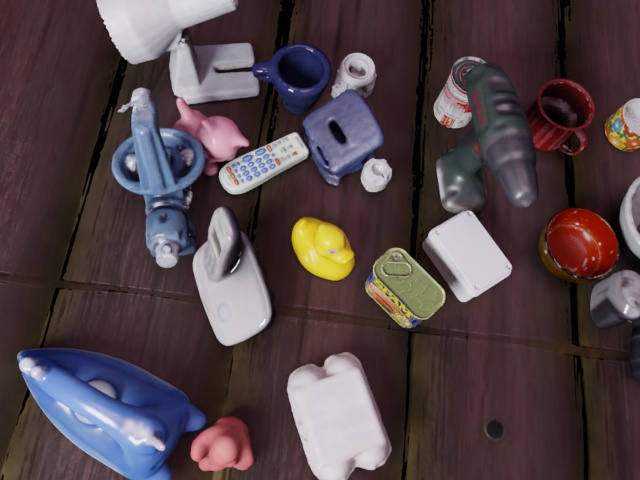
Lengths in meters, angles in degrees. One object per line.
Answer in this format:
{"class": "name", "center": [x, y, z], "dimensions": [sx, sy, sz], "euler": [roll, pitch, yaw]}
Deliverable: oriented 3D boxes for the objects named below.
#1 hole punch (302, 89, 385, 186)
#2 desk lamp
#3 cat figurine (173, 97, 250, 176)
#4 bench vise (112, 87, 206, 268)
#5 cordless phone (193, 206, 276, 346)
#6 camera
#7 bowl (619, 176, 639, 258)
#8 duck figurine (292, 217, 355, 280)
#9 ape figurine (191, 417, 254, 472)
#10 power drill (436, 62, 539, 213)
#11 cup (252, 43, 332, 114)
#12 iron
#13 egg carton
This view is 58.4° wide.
{"class": "hole punch", "center": [0.033, -0.154, 0.858], "dimensions": [0.101, 0.091, 0.108], "euler": [-26, 75, -14]}
{"class": "desk lamp", "center": [-0.193, -0.297, 0.818], "dimensions": [0.203, 0.213, 0.118], "euler": [-9, 72, -9]}
{"class": "cat figurine", "center": [-0.160, -0.154, 0.822], "dimensions": [0.067, 0.117, 0.127], "euler": [-42, 80, -18]}
{"class": "bench vise", "center": [-0.195, -0.080, 0.737], "dimensions": [0.121, 0.219, 0.207], "euler": [-24, 75, -14]}
{"class": "cordless phone", "center": [-0.109, 0.046, 0.721], "dimensions": [0.094, 0.185, 0.147], "euler": [-21, 74, -13]}
{"class": "camera", "center": [0.468, 0.126, 0.805], "dimensions": [0.143, 0.101, 0.137], "euler": [18, 69, 0]}
{"class": "bowl", "center": [0.527, -0.020, 0.877], "dimensions": [0.167, 0.074, 0.167], "euler": [2, 70, -6]}
{"class": "duck figurine", "center": [0.007, 0.003, 0.802], "dimensions": [0.104, 0.086, 0.078], "euler": [44, 72, 9]}
{"class": "ape figurine", "center": [-0.115, 0.253, 0.696], "dimensions": [0.078, 0.092, 0.076], "euler": [30, 70, 5]}
{"class": "power drill", "center": [0.233, -0.118, 0.806], "dimensions": [0.075, 0.208, 0.229], "euler": [-2, 71, -7]}
{"class": "cup", "center": [-0.045, -0.237, 0.877], "dimensions": [0.118, 0.095, 0.091], "euler": [0, 70, -6]}
{"class": "iron", "center": [-0.270, 0.188, 0.675], "dimensions": [0.258, 0.141, 0.119], "euler": [28, 70, 4]}
{"class": "egg carton", "center": [0.022, 0.226, 0.734], "dimensions": [0.107, 0.069, 0.150], "euler": [-18, 73, -12]}
